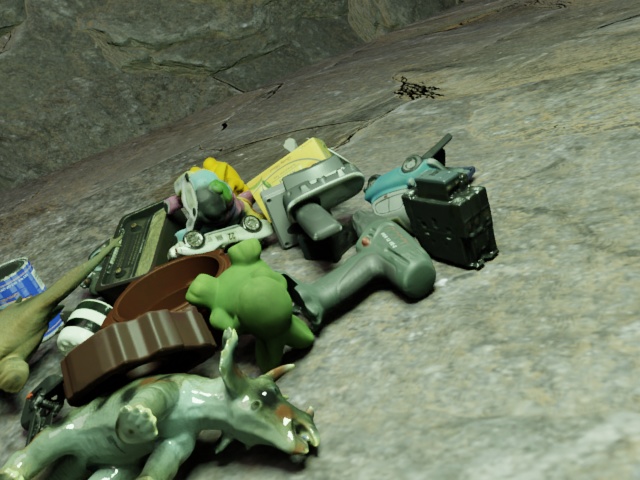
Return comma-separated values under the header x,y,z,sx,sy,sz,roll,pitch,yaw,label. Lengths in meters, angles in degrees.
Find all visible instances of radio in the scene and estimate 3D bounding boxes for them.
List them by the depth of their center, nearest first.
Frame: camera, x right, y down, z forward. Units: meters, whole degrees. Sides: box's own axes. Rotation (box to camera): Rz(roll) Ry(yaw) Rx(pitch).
x,y,z,sx,sy,sz,roll,pitch,yaw,label
-0.339,0.025,1.039,0.131,0.073,0.230,-18,39,12,radio

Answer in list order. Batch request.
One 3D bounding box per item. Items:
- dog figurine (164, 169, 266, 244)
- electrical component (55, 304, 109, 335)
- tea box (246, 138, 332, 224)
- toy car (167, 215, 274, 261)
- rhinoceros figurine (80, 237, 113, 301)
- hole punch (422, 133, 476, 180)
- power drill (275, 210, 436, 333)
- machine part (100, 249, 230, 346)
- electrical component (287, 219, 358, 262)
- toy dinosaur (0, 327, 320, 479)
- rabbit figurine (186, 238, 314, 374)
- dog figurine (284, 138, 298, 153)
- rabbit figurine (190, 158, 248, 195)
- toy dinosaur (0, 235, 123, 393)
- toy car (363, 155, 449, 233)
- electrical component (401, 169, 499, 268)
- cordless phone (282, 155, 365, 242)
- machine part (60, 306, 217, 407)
x,y,z,sx,sy,sz,roll,pitch,yaw,label
-0.181,-0.067,1.051,0.219,0.108,0.191,-12,-21,-42,dog figurine
-0.428,0.144,0.971,0.102,0.045,0.078,-5,1,25,electrical component
-0.048,-0.116,1.067,0.170,0.098,0.068,-34,-5,16,tea box
-0.180,0.006,0.980,0.202,0.056,0.073,-18,-15,-33,toy car
-0.448,0.059,1.116,0.112,0.073,0.190,-26,25,-13,rhinoceros figurine
0.206,-0.115,0.976,0.142,0.092,0.116,-46,6,-38,hole punch
0.042,0.039,0.783,0.207,0.085,0.232,-22,29,-19,power drill
-0.220,0.103,0.840,0.202,0.087,0.201,-14,25,11,machine part
-0.002,-0.003,0.930,0.119,0.047,0.075,1,33,40,electrical component
-0.205,0.210,0.592,0.405,0.131,0.192,-20,7,20,toy dinosaur
-0.084,0.091,0.678,0.121,0.159,0.170,-33,11,-16,rabbit figurine
-0.005,-0.144,1.186,0.121,0.172,0.190,-49,-10,16,dog figurine
-0.223,-0.102,1.211,0.122,0.162,0.173,-8,43,-1,rabbit figurine
-0.496,0.162,0.844,0.471,0.105,0.199,-37,21,4,toy dinosaur
0.141,-0.062,0.884,0.162,0.109,0.103,-15,43,41,toy car
0.179,-0.034,0.754,0.058,0.134,0.115,-34,26,-27,electrical component
0.020,-0.062,0.876,0.147,0.088,0.184,-24,27,-8,cordless phone
-0.221,0.143,0.658,0.179,0.056,0.179,-24,-20,-9,machine part
